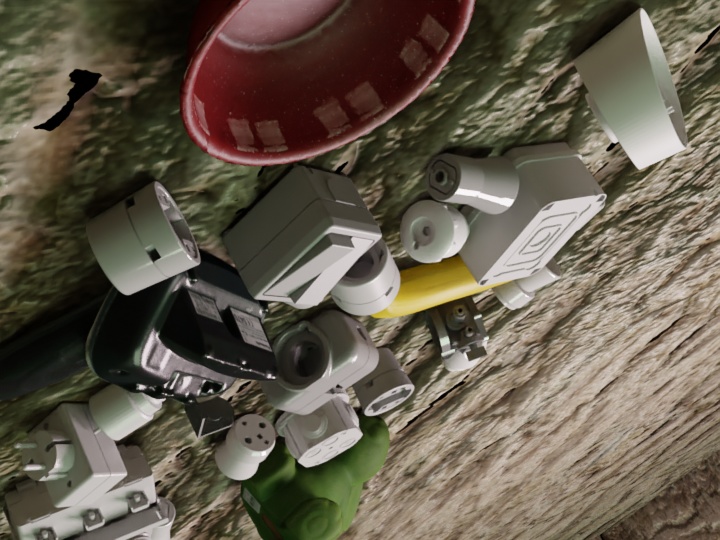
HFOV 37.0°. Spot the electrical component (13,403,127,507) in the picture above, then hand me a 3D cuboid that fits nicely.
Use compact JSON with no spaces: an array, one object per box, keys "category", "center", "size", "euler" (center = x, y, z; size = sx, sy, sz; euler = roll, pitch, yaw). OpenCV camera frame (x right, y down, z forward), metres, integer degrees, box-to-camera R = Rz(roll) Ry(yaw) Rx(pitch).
[{"category":"electrical component","center":[-0.229,0.140,0.814],"size":[0.047,0.065,0.077],"euler":[-40,155,21]}]

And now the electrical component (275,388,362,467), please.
[{"category":"electrical component","center":[-0.040,0.158,1.084],"size":[0.080,0.051,0.080],"euler":[-25,156,-12]}]

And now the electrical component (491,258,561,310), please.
[{"category":"electrical component","center":[0.154,0.005,1.011],"size":[0.055,0.045,0.045],"euler":[-40,155,23]}]

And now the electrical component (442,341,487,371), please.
[{"category":"electrical component","center":[0.103,0.083,1.110],"size":[0.043,0.043,0.062],"euler":[-18,155,-25]}]

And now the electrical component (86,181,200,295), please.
[{"category":"electrical component","center":[-0.128,-0.017,0.633],"size":[0.047,0.055,0.055],"euler":[-27,157,3]}]

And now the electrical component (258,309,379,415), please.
[{"category":"electrical component","center":[-0.040,0.079,0.925],"size":[0.095,0.053,0.059],"euler":[-35,156,12]}]

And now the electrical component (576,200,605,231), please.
[{"category":"electrical component","center":[0.176,-0.050,0.933],"size":[0.040,0.040,0.078],"euler":[-2,144,-47]}]

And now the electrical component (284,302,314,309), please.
[{"category":"electrical component","center":[-0.042,0.013,0.815],"size":[0.035,0.035,0.061],"euler":[-33,159,7]}]

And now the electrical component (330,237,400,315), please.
[{"category":"electrical component","center":[0.000,0.000,0.814],"size":[0.055,0.055,0.047],"euler":[-28,153,-4]}]

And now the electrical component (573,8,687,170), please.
[{"category":"electrical component","center":[0.193,-0.122,0.743],"size":[0.064,0.099,0.099],"euler":[-31,157,18]}]

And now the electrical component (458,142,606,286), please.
[{"category":"electrical component","center":[0.132,-0.045,0.869],"size":[0.078,0.057,0.113],"euler":[-11,150,-37]}]

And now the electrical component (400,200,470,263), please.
[{"category":"electrical component","center":[0.064,-0.031,0.840],"size":[0.048,0.048,0.062],"euler":[-43,160,27]}]

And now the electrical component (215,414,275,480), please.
[{"category":"electrical component","center":[-0.110,0.170,1.036],"size":[0.045,0.045,0.055],"euler":[-11,150,-37]}]

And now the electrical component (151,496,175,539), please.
[{"category":"electrical component","center":[-0.213,0.263,1.110],"size":[0.044,0.044,0.065],"euler":[-14,147,-32]}]

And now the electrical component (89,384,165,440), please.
[{"category":"electrical component","center":[-0.171,0.098,0.829],"size":[0.078,0.040,0.040],"euler":[-33,156,6]}]

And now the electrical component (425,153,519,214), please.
[{"category":"electrical component","center":[0.080,-0.065,0.792],"size":[0.065,0.044,0.044],"euler":[3,140,-44]}]

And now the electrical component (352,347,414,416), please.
[{"category":"electrical component","center":[0.018,0.109,1.058],"size":[0.055,0.047,0.055],"euler":[-25,156,-12]}]

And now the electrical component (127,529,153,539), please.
[{"category":"electrical component","center":[-0.218,0.245,1.029],"size":[0.040,0.078,0.040],"euler":[-18,141,-15]}]

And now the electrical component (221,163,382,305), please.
[{"category":"electrical component","center":[-0.042,-0.016,0.725],"size":[0.096,0.061,0.062],"euler":[-42,154,25]}]

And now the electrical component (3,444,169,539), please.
[{"category":"electrical component","center":[-0.239,0.203,0.929],"size":[0.121,0.078,0.063],"euler":[-19,132,-24]}]
